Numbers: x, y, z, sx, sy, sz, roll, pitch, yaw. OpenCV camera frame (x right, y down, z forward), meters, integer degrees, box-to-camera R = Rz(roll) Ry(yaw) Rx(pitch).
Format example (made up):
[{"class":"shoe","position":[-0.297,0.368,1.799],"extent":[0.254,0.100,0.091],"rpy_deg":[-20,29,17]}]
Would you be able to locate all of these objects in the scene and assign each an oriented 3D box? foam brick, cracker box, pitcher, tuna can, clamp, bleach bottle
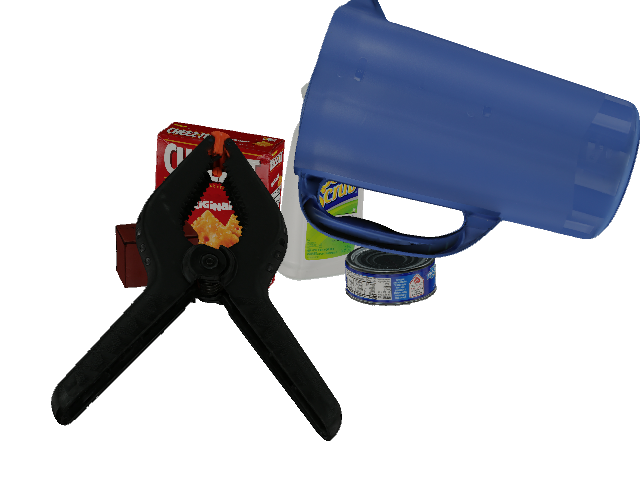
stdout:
[{"class":"foam brick","position":[-0.170,0.012,1.107],"extent":[0.078,0.051,0.053],"rpy_deg":[-6,22,-19]},{"class":"cracker box","position":[-0.142,-0.042,1.466],"extent":[0.164,0.214,0.072],"rpy_deg":[10,24,12]},{"class":"pitcher","position":[0.104,-0.072,0.804],"extent":[0.243,0.149,0.145],"rpy_deg":[16,42,3]},{"class":"tuna can","position":[0.065,0.030,0.999],"extent":[0.086,0.034,0.086],"rpy_deg":[-3,19,1]},{"class":"clamp","position":[-0.059,0.027,0.653],"extent":[0.164,0.210,0.036],"rpy_deg":[11,-32,-3]},{"class":"bleach bottle","position":[0.001,-0.085,1.216],"extent":[0.102,0.251,0.068],"rpy_deg":[-7,21,-26]}]
